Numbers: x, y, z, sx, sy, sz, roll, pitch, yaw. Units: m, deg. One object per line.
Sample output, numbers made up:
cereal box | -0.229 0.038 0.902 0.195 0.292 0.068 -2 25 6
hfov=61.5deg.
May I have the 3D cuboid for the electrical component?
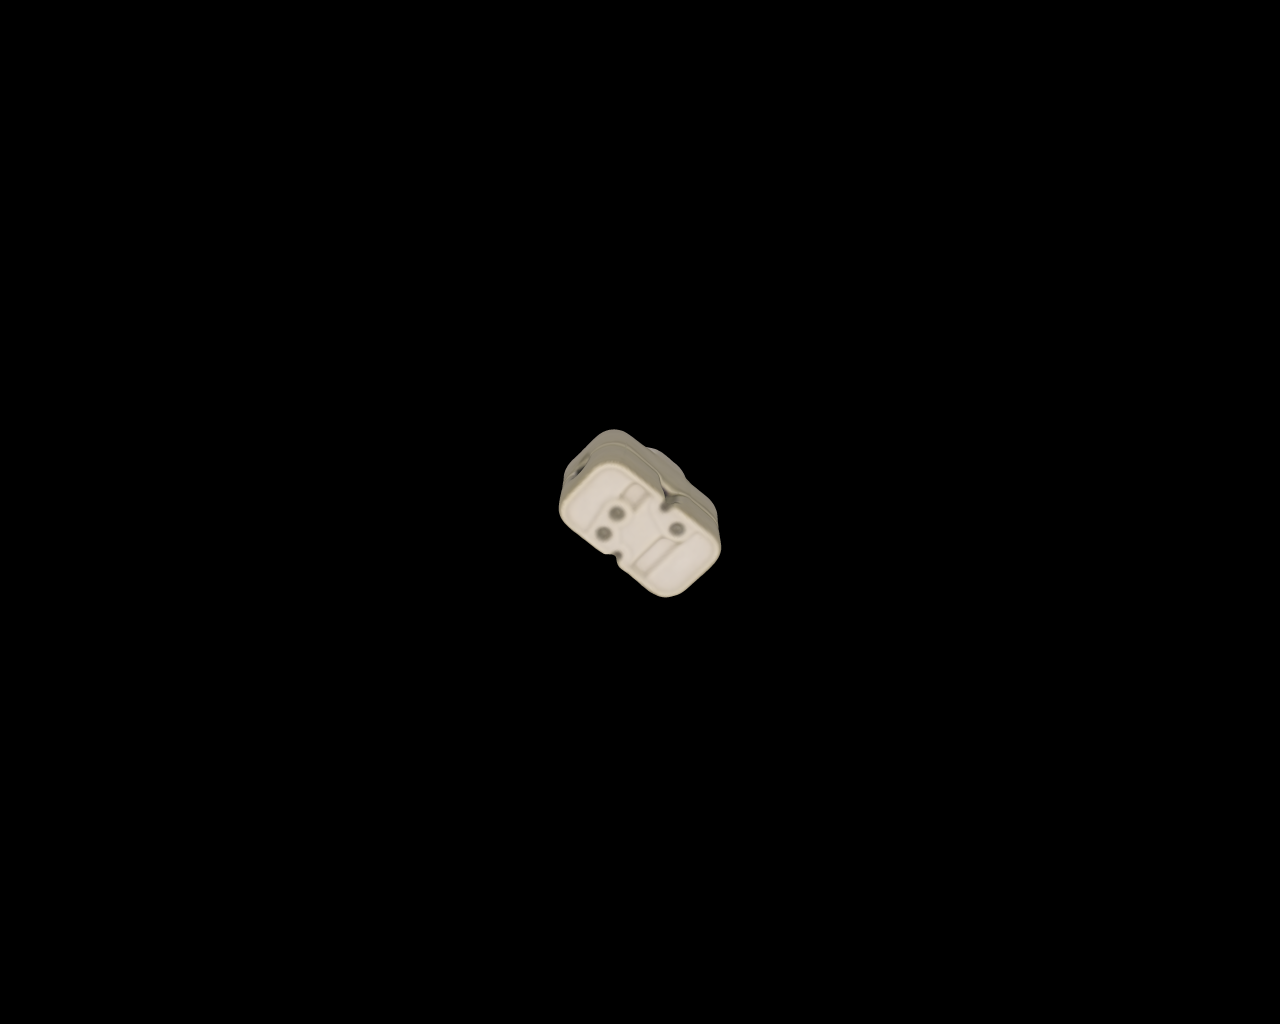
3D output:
electrical component | 0.001 -0.003 0.650 0.095 0.053 0.059 38 22 -18
